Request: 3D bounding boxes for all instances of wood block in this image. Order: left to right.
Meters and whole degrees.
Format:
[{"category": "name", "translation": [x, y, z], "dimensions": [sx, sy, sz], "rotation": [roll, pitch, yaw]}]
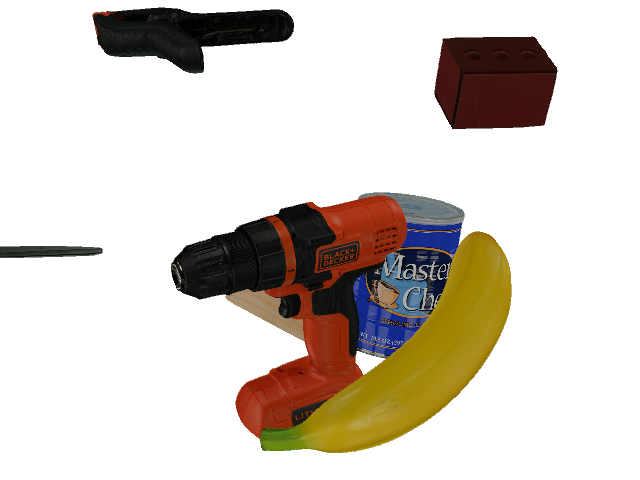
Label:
[{"category": "wood block", "translation": [-0.022, 0.054, 1.281], "dimensions": [0.090, 0.090, 0.206], "rotation": [-8, 18, -35]}]

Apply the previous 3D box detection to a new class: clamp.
[{"category": "clamp", "translation": [-0.108, -0.166, 0.848], "dimensions": [0.172, 0.039, 0.120], "rotation": [21, 29, 41]}]

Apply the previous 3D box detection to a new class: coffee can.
[{"category": "coffee can", "translation": [0.078, 0.033, 1.033], "dimensions": [0.103, 0.140, 0.103], "rotation": [7, 14, -2]}]

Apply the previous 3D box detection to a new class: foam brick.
[{"category": "foam brick", "translation": [0.133, -0.121, 0.818], "dimensions": [0.078, 0.051, 0.053], "rotation": [-3, 39, -12]}]

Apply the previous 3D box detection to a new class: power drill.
[{"category": "power drill", "translation": [-0.024, 0.061, 0.810], "dimensions": [0.184, 0.188, 0.057], "rotation": [-13, 39, -24]}]

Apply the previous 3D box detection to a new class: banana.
[{"category": "banana", "translation": [0.055, 0.052, 0.555], "dimensions": [0.070, 0.037, 0.197], "rotation": [22, 44, 34]}]

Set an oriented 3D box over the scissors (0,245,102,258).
[{"category": "scissors", "translation": [-0.289, 0.017, 0.872], "dimensions": [0.202, 0.016, 0.096], "rotation": [5, 23, 5]}]
